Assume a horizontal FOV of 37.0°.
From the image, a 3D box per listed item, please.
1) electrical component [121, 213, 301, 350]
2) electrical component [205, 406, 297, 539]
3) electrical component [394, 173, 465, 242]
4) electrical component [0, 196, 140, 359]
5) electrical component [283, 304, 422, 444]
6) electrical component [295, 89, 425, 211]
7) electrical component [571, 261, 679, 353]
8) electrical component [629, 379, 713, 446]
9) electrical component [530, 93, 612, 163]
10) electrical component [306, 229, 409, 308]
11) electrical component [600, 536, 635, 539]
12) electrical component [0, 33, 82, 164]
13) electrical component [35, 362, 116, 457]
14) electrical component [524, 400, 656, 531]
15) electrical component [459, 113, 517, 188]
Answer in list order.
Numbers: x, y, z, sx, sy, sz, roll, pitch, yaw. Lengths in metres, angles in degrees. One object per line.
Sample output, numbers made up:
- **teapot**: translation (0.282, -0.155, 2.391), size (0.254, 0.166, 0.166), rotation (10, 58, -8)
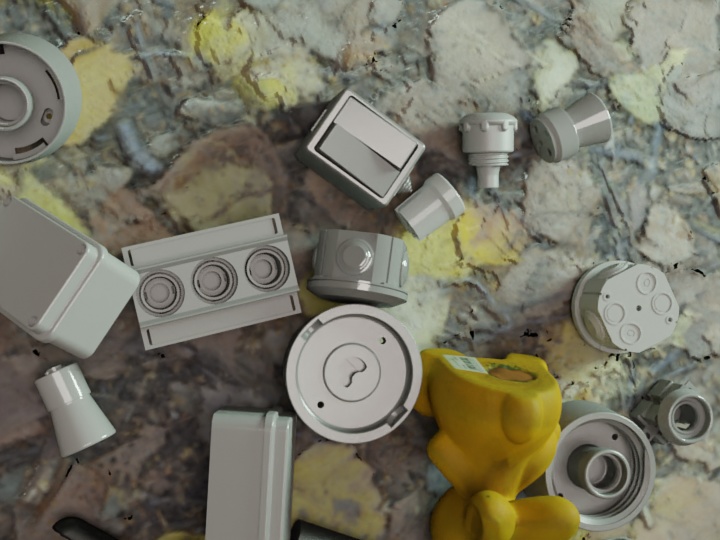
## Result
- **electrical component**: translation (-0.115, 0.008, 0.831), size (0.121, 0.063, 0.078), rotation (-13, 92, -12)
- **electrical component**: translation (-0.082, 0.163, 0.826), size (0.057, 0.078, 0.113), rotation (3, 89, 1)
- **electrical component**: translation (0.057, -0.050, 0.883), size (0.046, 0.040, 0.040), rotation (-38, 97, -5)
- **electrical component**: translation (-0.227, 0.004, 0.778), size (0.078, 0.113, 0.057), rotation (-57, 145, -7)
- **electrical component**: translation (-0.010, 0.080, 0.856), size (0.108, 0.060, 0.108), rotation (0, 89, -13)
- **electrical component**: translation (0.006, -0.092, 0.860), size (0.096, 0.061, 0.061), rotation (35, 82, -10)
- **electrical component**: translation (0.225, 0.032, 0.913), size (0.080, 0.051, 0.080), rotation (0, 90, -13)
- **electrical component**: translation (0.269, 0.124, 0.920), size (0.048, 0.055, 0.066), rotation (45, 81, -9)
- **electrical component**: translation (0.178, -0.119, 0.907), size (0.055, 0.045, 0.045), rotation (-23, 95, -11)
- **electrical component**: translation (0.000, 0.000, 0.850), size (0.080, 0.080, 0.051), rotation (10, 82, -12)
- **electrical component**: translation (0.222, 0.262, 0.915), size (0.043, 0.043, 0.062), rotation (-11, 93, -12)
- **electrical component**: translation (-0.264, -0.128, 0.812), size (0.099, 0.064, 0.099), rotation (-2, 102, -7)
- **electrical component**: translation (-0.220, 0.104, 0.819), size (0.044, 0.044, 0.065), rotation (-25, 90, -12)
- **electrical component**: translation (0.195, 0.166, 0.901), size (0.108, 0.060, 0.108), rotation (0, 90, -13)
- **electrical component**: translation (0.106, -0.099, 0.892), size (0.048, 0.048, 0.062), rotation (-2, 97, -13)
